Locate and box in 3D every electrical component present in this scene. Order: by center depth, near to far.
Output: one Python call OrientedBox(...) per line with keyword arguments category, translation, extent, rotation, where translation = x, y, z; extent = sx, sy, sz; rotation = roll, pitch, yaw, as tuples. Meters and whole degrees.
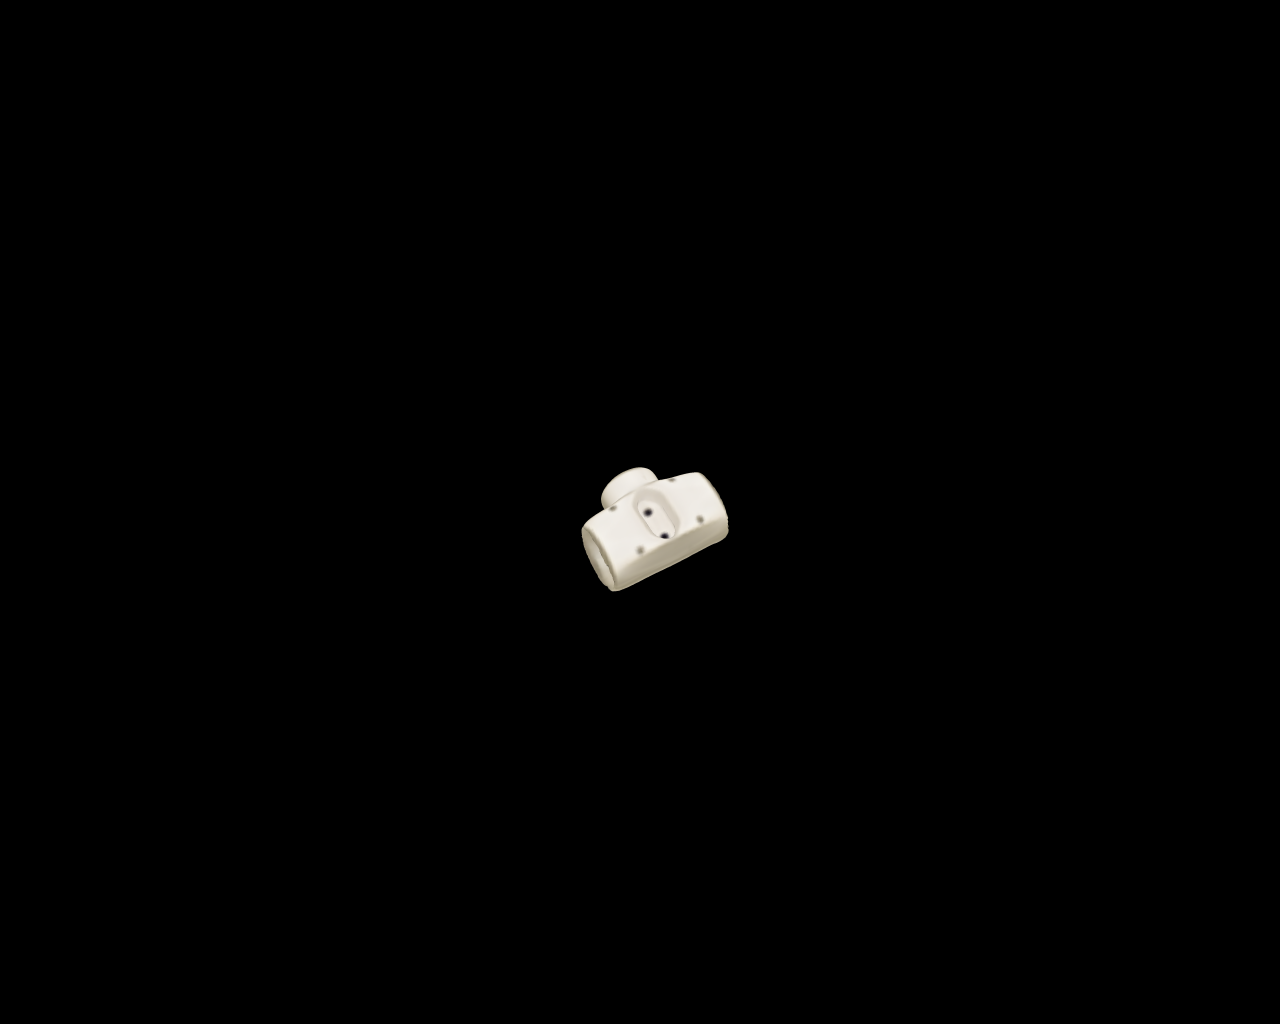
OrientedBox(category="electrical component", translation=(0.001, -0.003, 0.650), extent=(0.077, 0.079, 0.043), rotation=(-25, -27, -14))
